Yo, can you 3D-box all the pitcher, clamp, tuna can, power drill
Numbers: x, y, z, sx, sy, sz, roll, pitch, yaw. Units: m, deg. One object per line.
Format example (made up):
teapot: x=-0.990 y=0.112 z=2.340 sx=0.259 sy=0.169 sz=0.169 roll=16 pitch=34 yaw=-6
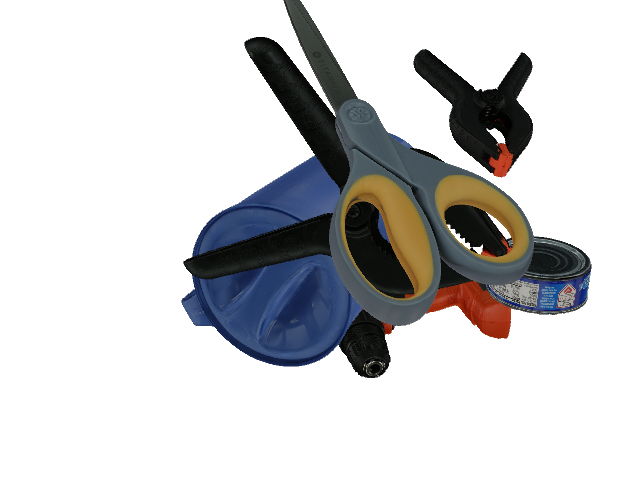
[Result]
pitcher: x=-0.001 y=-0.004 z=0.892 sx=0.149 sy=0.145 sz=0.242 roll=22 pitch=30 yaw=15
clamp: x=0.149 y=-0.131 z=1.029 sx=0.120 sy=0.039 sz=0.171 roll=3 pitch=44 yaw=3
clamp: x=0.022 y=-0.032 z=0.676 sx=0.210 sy=0.165 sz=0.036 roll=14 pitch=16 yaw=12
tuna can: x=0.184 y=0.028 z=0.902 sx=0.086 sy=0.034 sz=0.086 roll=2 pitch=25 yaw=-1
power drill: x=0.103 y=0.079 z=1.137 sx=0.187 sy=0.057 sz=0.184 roll=-5 pitch=28 yaw=-9

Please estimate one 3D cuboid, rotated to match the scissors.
scissors: x=0.037 y=-0.047 z=0.485 sx=0.096 sy=0.202 sz=0.016 roll=1 pitch=-39 yaw=-10
